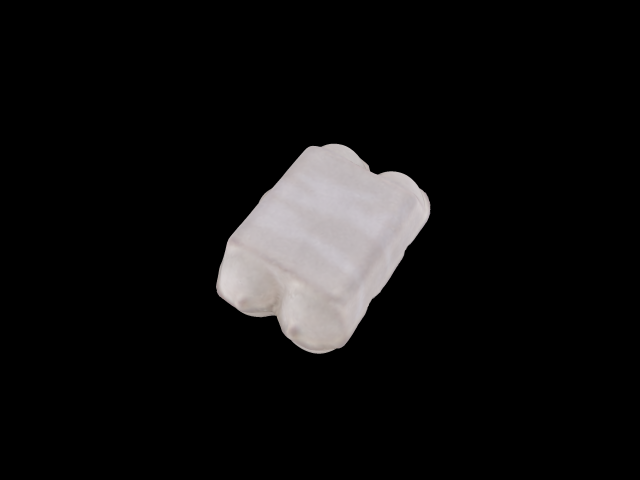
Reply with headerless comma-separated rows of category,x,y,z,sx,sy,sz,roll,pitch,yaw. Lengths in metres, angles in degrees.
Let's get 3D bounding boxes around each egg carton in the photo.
egg carton,0.004,0.001,0.400,0.107,0.069,0.150,28,62,16
